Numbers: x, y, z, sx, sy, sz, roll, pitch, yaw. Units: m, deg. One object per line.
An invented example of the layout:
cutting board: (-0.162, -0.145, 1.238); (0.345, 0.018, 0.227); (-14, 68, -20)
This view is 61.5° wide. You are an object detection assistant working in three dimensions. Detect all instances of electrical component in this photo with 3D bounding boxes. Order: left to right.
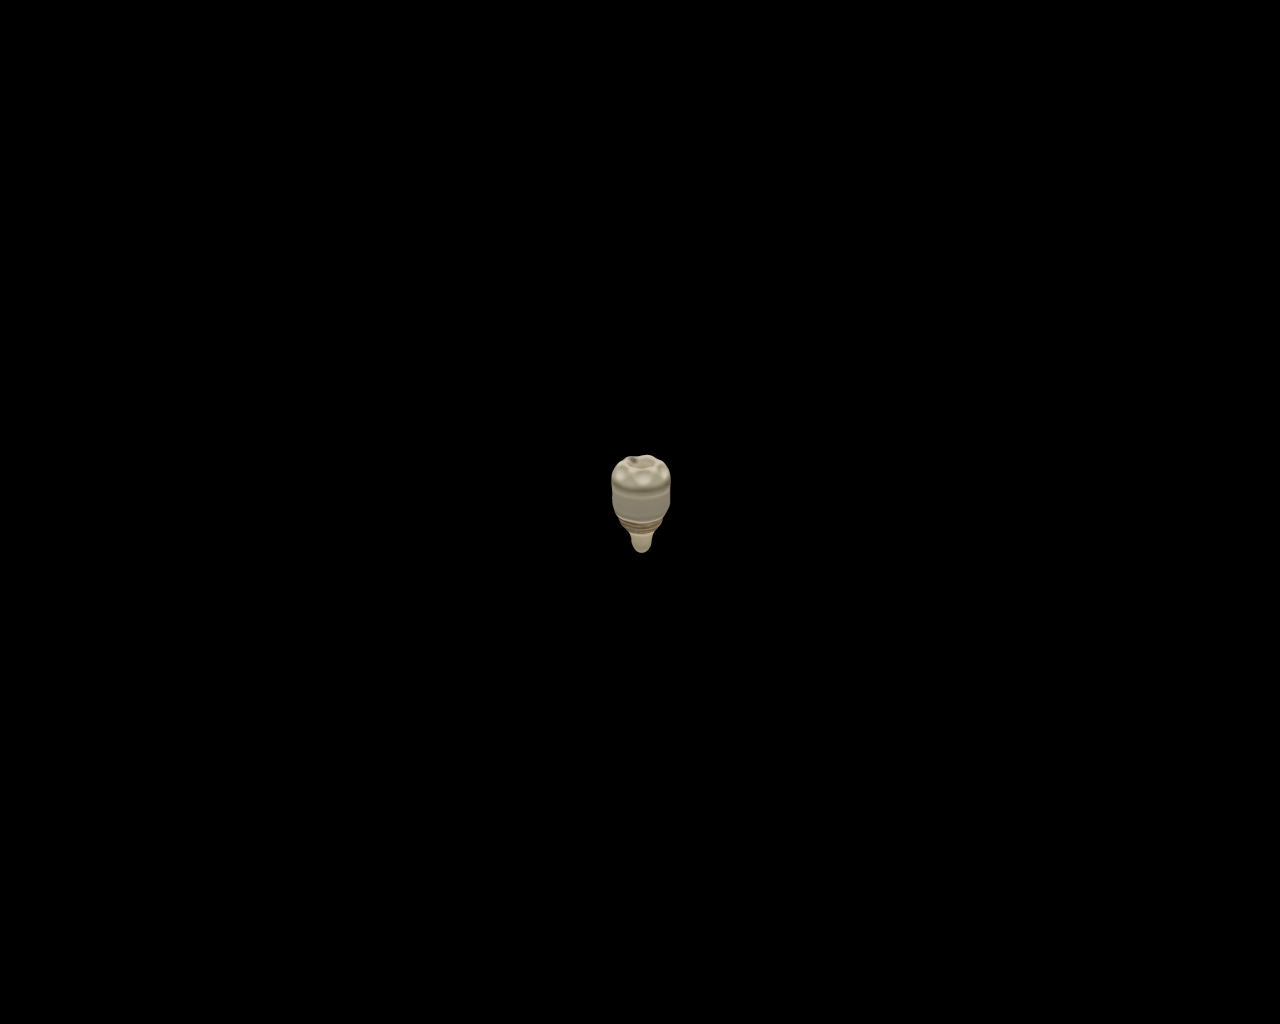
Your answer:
electrical component: (0.001, -0.003, 0.650); (0.035, 0.061, 0.035); (0, 26, 0)
